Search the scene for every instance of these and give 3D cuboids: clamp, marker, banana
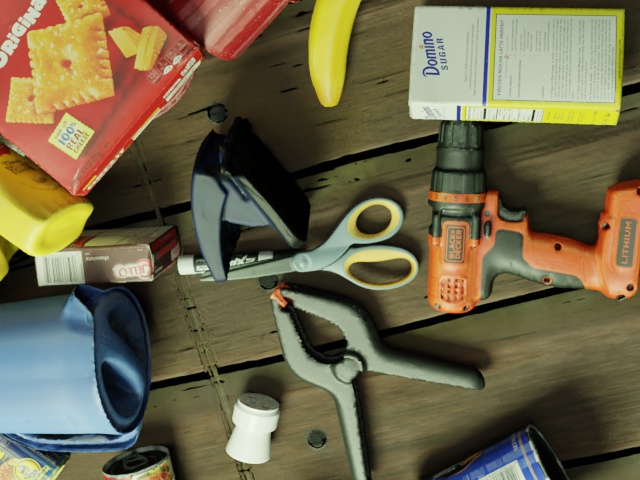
[{"bbox_3d":[0.040,0.114,1.007,0.165,0.036,0.210,-38,94,14],"label":"clamp"},{"bbox_3d":[-0.075,0.020,1.013,0.121,0.020,0.020,-4,102,10],"label":"marker"},{"bbox_3d":[0.034,-0.214,0.933,0.069,0.037,0.198,34,105,1],"label":"banana"}]

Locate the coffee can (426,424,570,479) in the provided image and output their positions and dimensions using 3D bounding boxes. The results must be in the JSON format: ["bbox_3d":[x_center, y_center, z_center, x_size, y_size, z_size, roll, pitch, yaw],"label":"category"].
[{"bbox_3d":[0.158,0.247,0.985,0.140,0.102,0.103,-31,96,14],"label":"coffee can"}]

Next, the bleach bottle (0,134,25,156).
[{"bbox_3d":[-0.386,-0.151,1.003,0.251,0.068,0.103,27,104,-1],"label":"bleach bottle"}]

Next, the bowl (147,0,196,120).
[{"bbox_3d":[-0.193,-0.180,0.969,0.162,0.055,0.162,2,103,8],"label":"bowl"}]

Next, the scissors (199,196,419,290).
[{"bbox_3d":[-0.006,0.001,0.984,0.201,0.016,0.096,6,97,-3],"label":"scissors"}]

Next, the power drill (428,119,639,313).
[{"bbox_3d":[0.189,-0.022,0.944,0.188,0.057,0.184,4,101,10],"label":"power drill"}]

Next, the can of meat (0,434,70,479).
[{"bbox_3d":[-0.316,0.236,1.083,0.084,0.057,0.102,37,106,-3],"label":"can of meat"}]

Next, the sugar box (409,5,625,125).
[{"bbox_3d":[0.166,-0.149,0.909,0.176,0.048,0.093,3,77,11],"label":"sugar box"}]

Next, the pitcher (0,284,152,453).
[{"bbox_3d":[-0.284,0.127,0.990,0.243,0.145,0.149,-5,81,13],"label":"pitcher"}]

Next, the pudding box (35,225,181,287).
[{"bbox_3d":[-0.196,0.014,0.995,0.113,0.090,0.039,-1,101,10],"label":"pudding box"}]

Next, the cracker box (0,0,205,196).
[{"bbox_3d":[-0.229,-0.166,0.893,0.213,0.072,0.164,41,90,-4],"label":"cracker box"}]

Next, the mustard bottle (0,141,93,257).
[{"bbox_3d":[-0.298,-0.061,0.932,0.192,0.096,0.058,34,110,8],"label":"mustard bottle"}]

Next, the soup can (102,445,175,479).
[{"bbox_3d":[-0.170,0.264,1.059,0.068,0.068,0.102,-11,101,11],"label":"soup can"}]

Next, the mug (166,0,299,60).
[{"bbox_3d":[-0.085,-0.220,0.932,0.082,0.093,0.117,-44,62,20],"label":"mug"}]
